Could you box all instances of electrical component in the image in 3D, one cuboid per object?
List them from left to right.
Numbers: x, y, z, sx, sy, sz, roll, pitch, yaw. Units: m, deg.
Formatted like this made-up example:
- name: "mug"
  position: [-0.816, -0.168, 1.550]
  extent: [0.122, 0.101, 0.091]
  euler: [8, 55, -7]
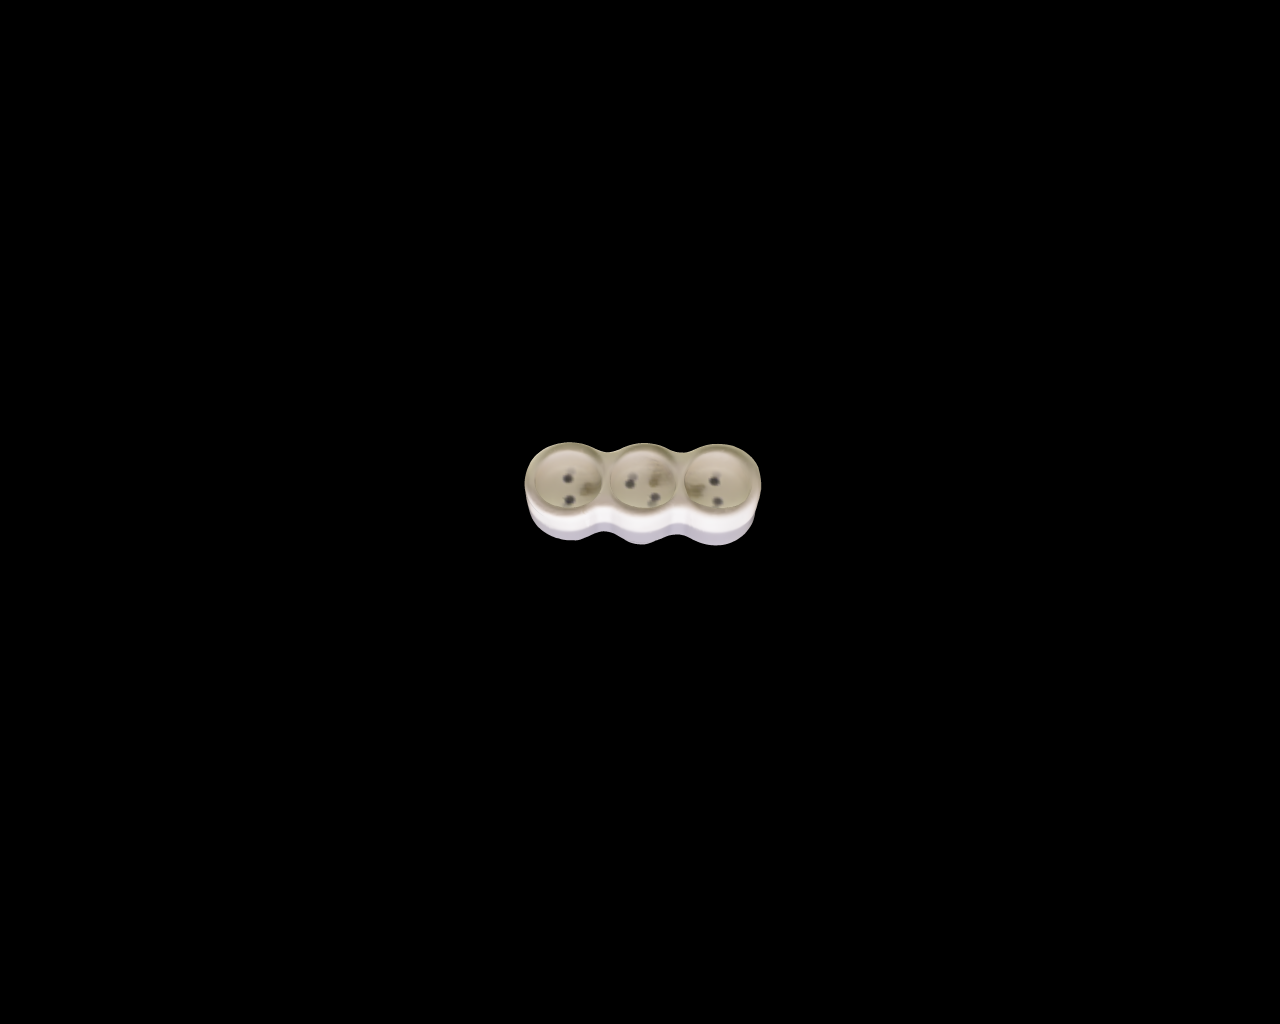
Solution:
- name: "electrical component"
  position: [0.001, -0.003, 0.650]
  extent: [0.138, 0.052, 0.073]
  euler: [1, -28, -2]
